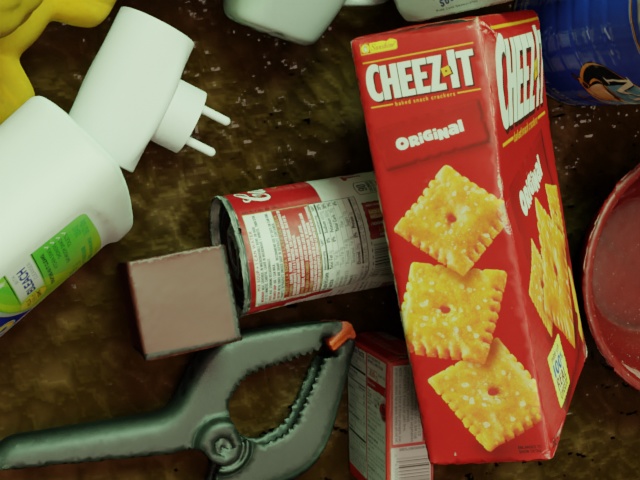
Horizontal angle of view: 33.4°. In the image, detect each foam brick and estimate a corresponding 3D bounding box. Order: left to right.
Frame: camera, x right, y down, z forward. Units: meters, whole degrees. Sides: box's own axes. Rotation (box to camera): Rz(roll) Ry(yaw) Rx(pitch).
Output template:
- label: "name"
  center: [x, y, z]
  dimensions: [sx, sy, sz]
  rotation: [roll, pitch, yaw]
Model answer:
- label: "foam brick"
  center: [-0.076, 0.032, 0.570]
  dimensions: [0.053, 0.078, 0.051]
  rotation: [-11, 91, -14]

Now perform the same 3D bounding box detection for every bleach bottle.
- label: "bleach bottle"
  center: [-0.198, 0.046, 0.499]
  dimensions: [0.068, 0.103, 0.250]
  rotation: [40, 72, 8]

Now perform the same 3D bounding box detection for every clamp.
- label: "clamp"
  center: [-0.068, 0.112, 0.605]
  dimensions: [0.164, 0.036, 0.210]
  rotation: [44, 79, -11]

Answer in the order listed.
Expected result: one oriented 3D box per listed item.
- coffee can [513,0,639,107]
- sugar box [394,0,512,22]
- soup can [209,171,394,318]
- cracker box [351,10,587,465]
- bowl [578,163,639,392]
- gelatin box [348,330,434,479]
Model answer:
- label: "coffee can"
  center: [0.186, -0.127, 0.602]
  dimensions: [0.102, 0.140, 0.103]
  rotation: [-2, 97, -17]
- label: "sugar box"
  center: [0.124, -0.176, 0.576]
  dimensions: [0.176, 0.094, 0.048]
  rotation: [-39, 112, -28]
- label: "soup can"
  center: [-0.004, 0.001, 0.596]
  dimensions: [0.102, 0.069, 0.068]
  rotation: [-11, 99, -17]
- label: "cracker box"
  center: [0.090, -0.011, 0.571]
  dimensions: [0.072, 0.164, 0.214]
  rotation: [-6, 101, 21]
- label: "bowl"
  center: [0.221, 0.018, 0.673]
  dimensions: [0.162, 0.055, 0.162]
  rotation: [-2, 96, -19]
- label: "gelatin box"
  center: [0.040, 0.102, 0.618]
  dimensions: [0.030, 0.073, 0.089]
  rotation: [-2, 97, -16]
